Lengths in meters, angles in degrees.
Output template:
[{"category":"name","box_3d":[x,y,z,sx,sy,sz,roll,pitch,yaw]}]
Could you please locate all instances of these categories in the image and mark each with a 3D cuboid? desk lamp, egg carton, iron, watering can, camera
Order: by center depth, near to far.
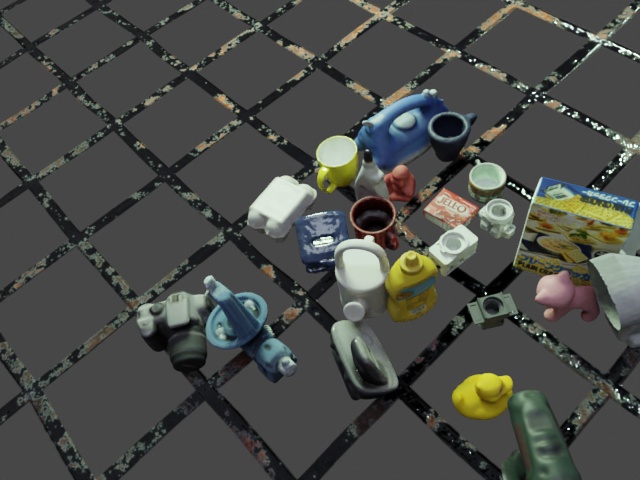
[{"category":"desk lamp","box_3d":[0.540,0.088,0.947,0.203,0.214,0.118,-13,56,0]},{"category":"watering can","box_3d":[0.079,0.066,1.043,0.101,0.194,0.172,-13,56,1]},{"category":"camera","box_3d":[-0.270,0.176,1.082,0.143,0.101,0.136,-14,56,0]},{"category":"egg carton","box_3d":[-0.082,-0.069,1.230,0.107,0.069,0.150,26,65,23]},{"category":"iron","box_3d":[0.193,-0.266,1.272,0.258,0.142,0.118,-33,58,-12]}]

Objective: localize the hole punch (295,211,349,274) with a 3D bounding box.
[{"category":"hole punch","box_3d":[0.011,0.004,1.156,0.108,0.091,0.101,-11,56,1]}]

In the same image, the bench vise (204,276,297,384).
[{"category":"bench vise","box_3d":[-0.120,0.146,1.006,0.207,0.220,0.121,18,62,19]}]

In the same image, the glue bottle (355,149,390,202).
[{"category":"glue bottle","box_3d":[0.104,-0.125,1.176,0.078,0.173,0.037,31,67,25]}]

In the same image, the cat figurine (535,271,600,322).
[{"category":"cat figurine","box_3d":[0.438,0.094,1.016,0.127,0.118,0.067,-5,57,6]}]

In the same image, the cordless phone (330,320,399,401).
[{"category":"cordless phone","box_3d":[0.068,0.185,0.974,0.094,0.185,0.147,-25,57,-7]}]

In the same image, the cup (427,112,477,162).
[{"category":"cup","box_3d":[0.292,-0.225,1.259,0.118,0.095,0.091,-30,58,-11]}]

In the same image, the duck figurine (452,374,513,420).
[{"category":"duck figurine","box_3d":[0.274,0.254,0.957,0.104,0.086,0.077,-14,56,0]}]

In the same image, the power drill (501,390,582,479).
[{"category":"power drill","box_3d":[0.319,0.344,0.818,0.075,0.209,0.229,-9,56,3]}]

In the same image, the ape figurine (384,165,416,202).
[{"category":"ape figurine","box_3d":[0.170,-0.124,1.214,0.076,0.092,0.077,-32,58,-12]}]

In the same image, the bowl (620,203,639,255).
[{"category":"bowl","box_3d":[0.621,0.014,1.066,0.167,0.075,0.167,-4,57,6]}]
